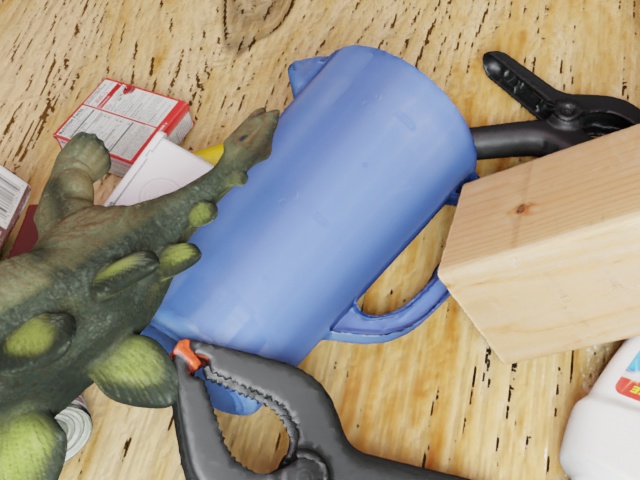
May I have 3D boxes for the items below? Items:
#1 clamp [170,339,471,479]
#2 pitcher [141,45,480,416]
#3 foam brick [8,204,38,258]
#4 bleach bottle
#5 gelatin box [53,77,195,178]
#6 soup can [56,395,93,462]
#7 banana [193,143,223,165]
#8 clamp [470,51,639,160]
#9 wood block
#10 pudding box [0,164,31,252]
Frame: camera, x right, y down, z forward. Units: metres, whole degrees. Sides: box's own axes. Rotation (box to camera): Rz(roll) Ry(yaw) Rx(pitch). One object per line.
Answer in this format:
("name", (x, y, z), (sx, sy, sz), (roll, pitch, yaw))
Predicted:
("clamp", (-0.002, 0.132, 0.597), (0.164, 0.036, 0.210), (-35, 85, -23))
("pitcher", (-0.005, 0.001, 0.707), (0.149, 0.145, 0.242), (15, 56, 46))
("foam brick", (-0.189, 0.020, 0.765), (0.053, 0.051, 0.078), (4, 52, 11))
("bleach bottle", (0.230, 0.081, 0.632), (0.103, 0.068, 0.250), (33, 66, 28))
("gelatin box", (-0.158, -0.089, 0.863), (0.089, 0.030, 0.073), (19, 58, 24))
("soup can", (-0.196, 0.094, 0.696), (0.068, 0.068, 0.102), (-27, 52, -12))
("banana", (-0.044, -0.078, 0.832), (0.197, 0.037, 0.070), (-33, 34, -18))
("clamp", (0.171, -0.078, 0.788), (0.172, 0.039, 0.120), (24, 60, 27))
("wood block", (0.186, -0.006, 0.627), (0.206, 0.090, 0.090), (-18, 34, 35))
("pudding box", (-0.259, 0.009, 0.766), (0.090, 0.039, 0.113), (-30, 32, 43))
